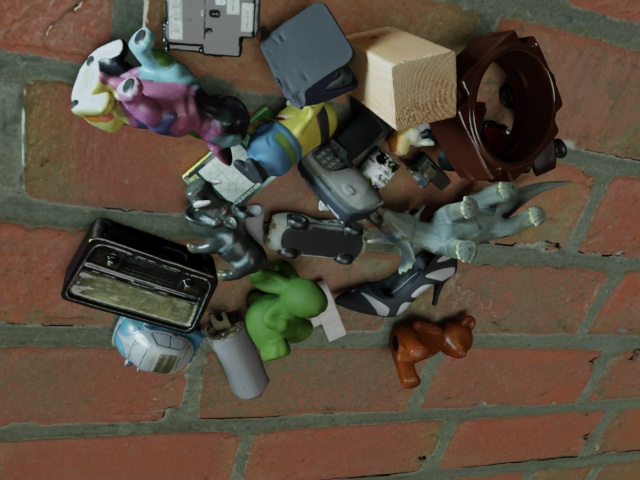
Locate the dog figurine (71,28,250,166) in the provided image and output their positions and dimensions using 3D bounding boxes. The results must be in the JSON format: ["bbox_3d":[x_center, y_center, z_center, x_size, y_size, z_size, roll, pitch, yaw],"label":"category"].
[{"bbox_3d":[-0.210,-0.182,0.768,0.192,0.108,0.219,-7,157,32],"label":"dog figurine"}]

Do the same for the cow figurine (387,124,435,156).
[{"bbox_3d":[0.180,-0.215,0.905,0.098,0.068,0.167,11,114,-29],"label":"cow figurine"}]

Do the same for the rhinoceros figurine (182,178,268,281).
[{"bbox_3d":[-0.158,-0.014,0.876,0.112,0.073,0.190,-15,124,30],"label":"rhinoceros figurine"}]

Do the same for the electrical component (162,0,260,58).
[{"bbox_3d":[-0.150,-0.314,0.740,0.134,0.058,0.114,-1,122,-18],"label":"electrical component"}]

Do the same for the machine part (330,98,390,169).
[{"bbox_3d":[0.066,-0.179,0.858,0.084,0.039,0.139,33,67,4],"label":"machine part"}]

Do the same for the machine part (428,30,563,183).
[{"bbox_3d":[0.280,-0.207,0.850,0.201,0.087,0.201,-44,115,-15],"label":"machine part"}]

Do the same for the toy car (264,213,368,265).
[{"bbox_3d":[-0.002,-0.003,0.969,0.201,0.056,0.073,7,110,-29],"label":"toy car"}]

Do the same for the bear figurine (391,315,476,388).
[{"bbox_3d":[0.257,0.234,1.160,0.196,0.132,0.120,3,120,-13],"label":"bear figurine"}]

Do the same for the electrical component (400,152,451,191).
[{"bbox_3d":[0.185,-0.120,0.946,0.078,0.102,0.045,40,108,-24],"label":"electrical component"}]

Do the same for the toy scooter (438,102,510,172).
[{"bbox_3d":[0.284,-0.180,0.953,0.184,0.075,0.135,6,91,-35],"label":"toy scooter"}]

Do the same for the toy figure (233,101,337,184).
[{"bbox_3d":[-0.049,-0.155,0.830,0.180,0.082,0.089,-50,148,-20],"label":"toy figure"}]

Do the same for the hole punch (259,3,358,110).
[{"bbox_3d":[-0.013,-0.257,0.779,0.116,0.142,0.092,-28,169,7],"label":"hole punch"}]

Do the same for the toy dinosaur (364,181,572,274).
[{"bbox_3d":[0.274,-0.034,1.006,0.405,0.192,0.131,-13,92,-27],"label":"toy dinosaur"}]

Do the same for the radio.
[{"bbox_3d":[-0.294,0.063,0.903,0.229,0.073,0.131,22,111,-29],"label":"radio"}]

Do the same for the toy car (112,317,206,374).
[{"bbox_3d":[-0.289,0.192,0.966,0.161,0.103,0.109,22,111,-26],"label":"toy car"}]

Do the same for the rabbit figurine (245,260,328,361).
[{"bbox_3d":[-0.053,0.113,0.974,0.121,0.159,0.170,-18,165,-48],"label":"rabbit figurine"}]

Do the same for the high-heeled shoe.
[{"bbox_3d":[0.155,0.069,1.062,0.249,0.086,0.145,-1,108,-16],"label":"high-heeled shoe"}]

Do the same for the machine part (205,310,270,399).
[{"bbox_3d":[-0.158,0.228,1.044,0.079,0.079,0.242,-21,123,-6],"label":"machine part"}]

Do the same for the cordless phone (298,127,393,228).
[{"bbox_3d":[0.071,-0.123,0.884,0.184,0.147,0.088,-39,160,-4],"label":"cordless phone"}]

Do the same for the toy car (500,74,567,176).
[{"bbox_3d":[0.392,-0.212,0.984,0.089,0.053,0.201,-26,120,1],"label":"toy car"}]
